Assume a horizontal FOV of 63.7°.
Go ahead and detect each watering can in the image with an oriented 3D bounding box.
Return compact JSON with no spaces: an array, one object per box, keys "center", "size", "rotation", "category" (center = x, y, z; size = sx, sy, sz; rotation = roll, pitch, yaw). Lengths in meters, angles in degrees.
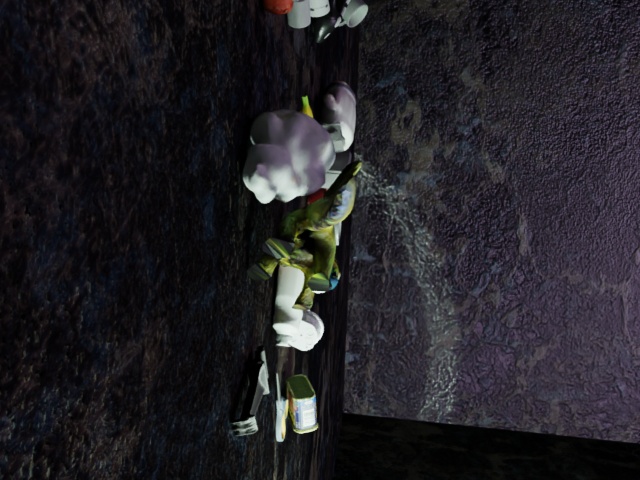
[{"center":[0.048,-0.360,1.465],"size":[0.104,0.229,0.341],"rotation":[3,-26,6],"category":"watering can"}]

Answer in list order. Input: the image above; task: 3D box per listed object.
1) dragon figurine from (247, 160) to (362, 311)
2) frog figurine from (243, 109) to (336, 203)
[{"center":[0.002,-0.041,0.812],"size":[0.122,0.248,0.402],"rotation":[30,-39,-8],"category":"dragon figurine"},{"center":[-0.052,-0.122,0.738],"size":[0.121,0.137,0.161],"rotation":[-31,1,23],"category":"frog figurine"}]
